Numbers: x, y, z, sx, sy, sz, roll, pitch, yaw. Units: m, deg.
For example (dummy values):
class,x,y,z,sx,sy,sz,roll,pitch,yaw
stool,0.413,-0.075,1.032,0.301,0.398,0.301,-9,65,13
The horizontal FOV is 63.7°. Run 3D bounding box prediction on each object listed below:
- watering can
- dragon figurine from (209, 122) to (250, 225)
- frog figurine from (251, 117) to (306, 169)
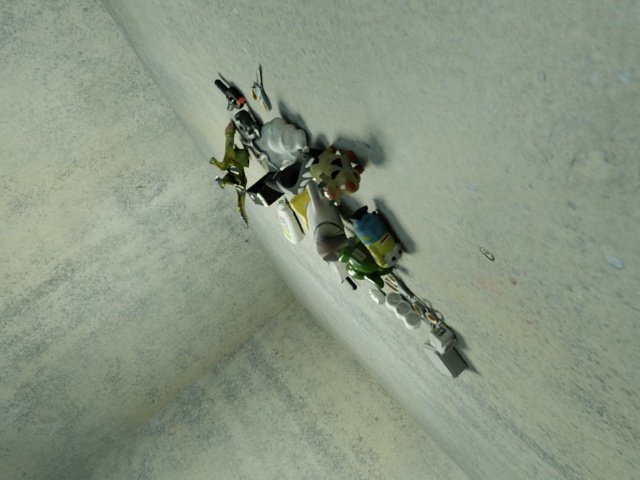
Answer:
class,x,y,z,sx,sy,sz,roll,pitch,yaw
watering can,0.005,-0.079,1.562,0.230,0.104,0.340,-104,-7,-50
dragon figurine,-0.333,-0.290,2.140,0.122,0.248,0.401,-2,124,19
frog figurine,-0.095,-0.288,1.462,0.157,0.124,0.137,-24,96,40
